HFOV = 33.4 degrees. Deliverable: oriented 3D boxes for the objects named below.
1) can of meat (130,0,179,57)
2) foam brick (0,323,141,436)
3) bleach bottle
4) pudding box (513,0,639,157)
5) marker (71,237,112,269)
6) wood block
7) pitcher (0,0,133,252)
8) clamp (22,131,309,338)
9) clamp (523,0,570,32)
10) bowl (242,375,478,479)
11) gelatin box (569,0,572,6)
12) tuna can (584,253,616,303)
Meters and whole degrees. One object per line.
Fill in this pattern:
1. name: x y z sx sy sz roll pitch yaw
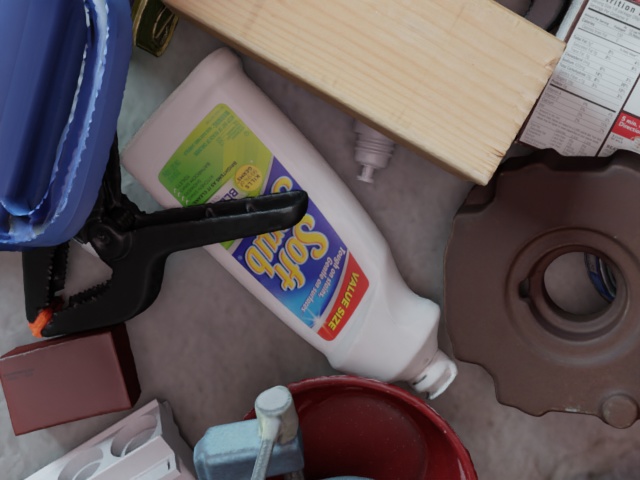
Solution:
1. can of meat: -0.132 -0.156 0.646 0.084 0.102 0.057 22 95 0
2. foam brick: -0.161 0.088 0.691 0.078 0.051 0.053 -13 93 1
3. bleach bottle: -0.004 0.001 0.676 0.251 0.068 0.103 44 105 -5
4. pudding box: 0.183 -0.097 0.665 0.090 0.039 0.114 23 115 -1
5. marker: -0.166 -0.013 0.698 0.121 0.020 0.020 36 94 -3
6. wood block: 0.023 -0.122 0.612 0.206 0.090 0.091 30 94 -3
7. pitcher: -0.166 -0.119 0.538 0.149 0.145 0.243 17 97 -16
8. clamp: -0.114 -0.006 0.646 0.164 0.036 0.210 35 121 0
9. clamp: 0.132 -0.189 0.671 0.120 0.039 0.171 -1 97 15
10. bowl: 0.022 0.150 0.683 0.162 0.055 0.162 3 108 10
11. gelatin box: 0.206 -0.170 0.679 0.073 0.030 0.089 17 95 -1
12. tuna can: 0.218 0.009 0.693 0.086 0.034 0.086 0 95 0
